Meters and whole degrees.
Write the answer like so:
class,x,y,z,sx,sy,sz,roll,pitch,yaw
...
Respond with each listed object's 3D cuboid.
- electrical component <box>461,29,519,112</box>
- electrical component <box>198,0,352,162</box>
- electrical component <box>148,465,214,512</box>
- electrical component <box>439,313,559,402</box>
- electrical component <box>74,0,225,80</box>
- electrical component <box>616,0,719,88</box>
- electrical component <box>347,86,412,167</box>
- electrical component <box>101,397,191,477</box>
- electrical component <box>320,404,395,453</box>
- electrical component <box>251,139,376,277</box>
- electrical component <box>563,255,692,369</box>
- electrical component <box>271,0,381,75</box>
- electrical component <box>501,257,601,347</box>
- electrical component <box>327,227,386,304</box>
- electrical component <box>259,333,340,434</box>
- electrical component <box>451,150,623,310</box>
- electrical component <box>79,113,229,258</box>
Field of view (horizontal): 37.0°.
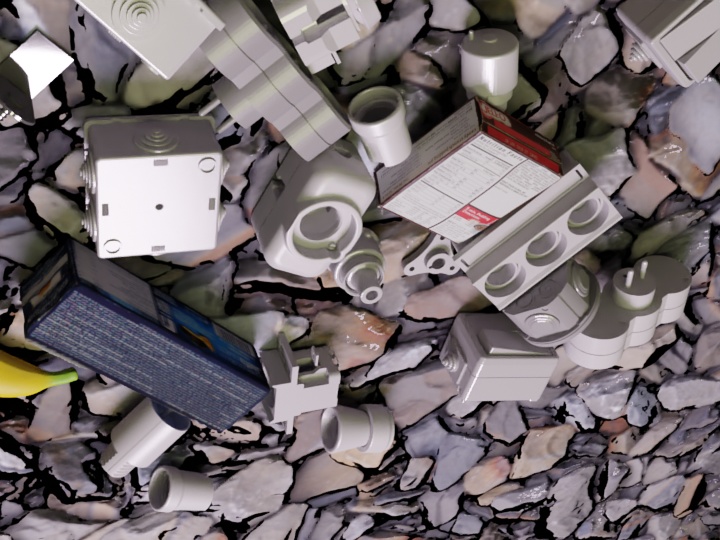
class,x,y,z,sx,sy,sz,roll,pitch,yaw
electrical component,0.093,-0.136,0.772,0.040,0.040,0.078,-15,133,-10
electrical component,-0.072,-0.119,0.711,0.074,0.052,0.138,-36,133,10
electrical component,-0.160,0.197,0.961,0.046,0.040,0.040,15,122,-38
electrical component,0.118,0.074,0.951,0.096,0.061,0.061,2,128,-24
electrical component,-0.136,-0.163,0.616,0.048,0.099,0.100,-47,131,3
electrical component,0.238,-0.180,0.778,0.096,0.061,0.062,-42,132,15
electrical component,0.016,-0.102,0.772,0.040,0.040,0.046,-24,139,-1
electrical component,-0.185,0.141,0.898,0.081,0.043,0.043,-43,131,17
electrical component,-0.002,0.143,0.974,0.055,0.045,0.045,4,127,-26
electrical component,-0.034,-0.045,0.787,0.054,0.059,0.095,16,121,-32
electrical component,0.237,0.023,0.937,0.138,0.052,0.073,-30,139,-29
electrical component,-0.023,-0.170,0.683,0.057,0.058,0.078,-26,134,6
electrical component,0.158,0.020,0.909,0.080,0.080,0.051,-38,127,12
electrical component,0.000,0.000,0.837,0.048,0.062,0.048,-11,132,-13
electrical component,-0.051,0.095,0.914,0.064,0.042,0.081,-7,132,-18
electrical component,0.138,-0.034,0.863,0.121,0.063,0.079,-39,132,13
electrical component,-0.142,-0.057,0.739,0.100,0.048,0.099,-5,131,-18
